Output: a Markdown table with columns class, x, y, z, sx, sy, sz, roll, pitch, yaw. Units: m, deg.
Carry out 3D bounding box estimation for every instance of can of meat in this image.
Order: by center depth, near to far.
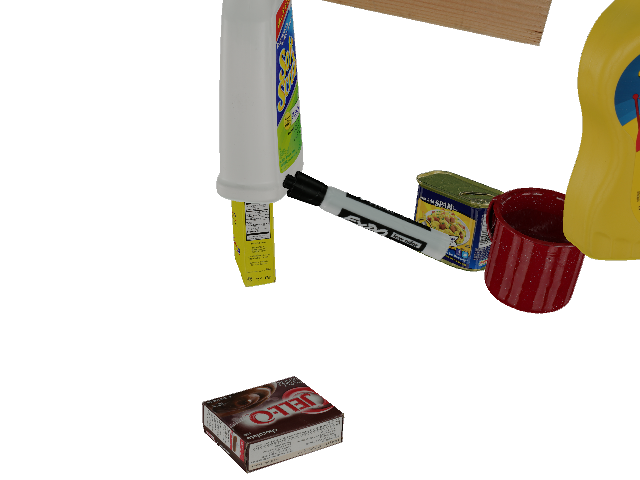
| class | x | y | z | sx | sy | sz | roll | pitch | yaw |
| --- | --- | --- | --- | --- | --- | --- | --- | --- | --- |
| can of meat | 0.150 | -0.021 | 1.180 | 0.102 | 0.084 | 0.057 | 25 | 29 | 38 |

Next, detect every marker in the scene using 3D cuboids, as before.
| class | x | y | z | sx | sy | sz | roll | pitch | yaw |
| --- | --- | --- | --- | --- | --- | --- | --- | --- | --- |
| marker | 0.031 | -0.018 | 0.723 | 0.121 | 0.020 | 0.020 | 23 | -5 | -11 |

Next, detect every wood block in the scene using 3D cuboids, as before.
| class | x | y | z | sx | sy | sz | roll | pitch | yaw |
| --- | --- | --- | --- | --- | --- | --- | --- | --- | --- |
| wood block | 0.075 | -0.225 | 0.791 | 0.206 | 0.090 | 0.091 | 14 | -29 | 7 |

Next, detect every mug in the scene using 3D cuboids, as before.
| class | x | y | z | sx | sy | sz | roll | pitch | yaw |
| --- | --- | --- | --- | --- | --- | --- | --- | --- | --- |
| mug | 0.187 | 0.005 | 0.964 | 0.093 | 0.081 | 0.117 | -15 | 40 | -29 |

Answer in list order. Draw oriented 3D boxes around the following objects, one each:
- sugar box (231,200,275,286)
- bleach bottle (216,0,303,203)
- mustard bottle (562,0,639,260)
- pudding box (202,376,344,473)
| class | x | y | z | sx | sy | sz | roll | pitch | yaw |
| --- | --- | --- | --- | --- | --- | --- | --- | --- | --- |
| sugar box | -0.086 | -0.041 | 1.326 | 0.048 | 0.176 | 0.093 | -9 | 24 | -11 |
| bleach bottle | -0.056 | -0.166 | 0.949 | 0.068 | 0.251 | 0.102 | 8 | 30 | 15 |
| mustard bottle | 0.194 | -0.085 | 0.614 | 0.096 | 0.192 | 0.058 | -9 | 29 | -14 |
| pudding box | -0.047 | 0.178 | 1.047 | 0.113 | 0.039 | 0.090 | -14 | 25 | -31 |
